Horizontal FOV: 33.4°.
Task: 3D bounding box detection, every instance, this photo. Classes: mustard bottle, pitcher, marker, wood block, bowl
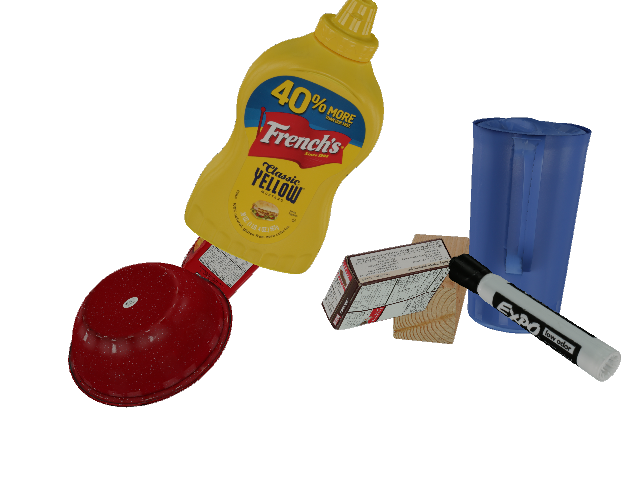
[{"bbox_3d":[-0.013,-0.074,0.705,0.096,0.192,0.058,25,26,-7],"label":"mustard bottle"},{"bbox_3d":[0.232,-0.018,1.234,0.149,0.243,0.145,-6,17,-32],"label":"pitcher"},{"bbox_3d":[0.116,0.040,0.603,0.020,0.020,0.121,0,26,-42],"label":"marker"},{"bbox_3d":[0.171,0.069,1.621,0.091,0.090,0.206,4,22,12],"label":"wood block"},{"bbox_3d":[-0.165,0.072,0.981,0.162,0.162,0.055,0,-43,19],"label":"bowl"}]

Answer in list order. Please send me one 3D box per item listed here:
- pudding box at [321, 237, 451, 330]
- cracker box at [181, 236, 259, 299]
[{"bbox_3d":[0.067,0.044,1.069,0.113,0.039,0.090,-12,-31,-26],"label":"pudding box"},{"bbox_3d":[-0.055,-0.045,1.213,0.214,0.072,0.164,-46,8,28],"label":"cracker box"}]
